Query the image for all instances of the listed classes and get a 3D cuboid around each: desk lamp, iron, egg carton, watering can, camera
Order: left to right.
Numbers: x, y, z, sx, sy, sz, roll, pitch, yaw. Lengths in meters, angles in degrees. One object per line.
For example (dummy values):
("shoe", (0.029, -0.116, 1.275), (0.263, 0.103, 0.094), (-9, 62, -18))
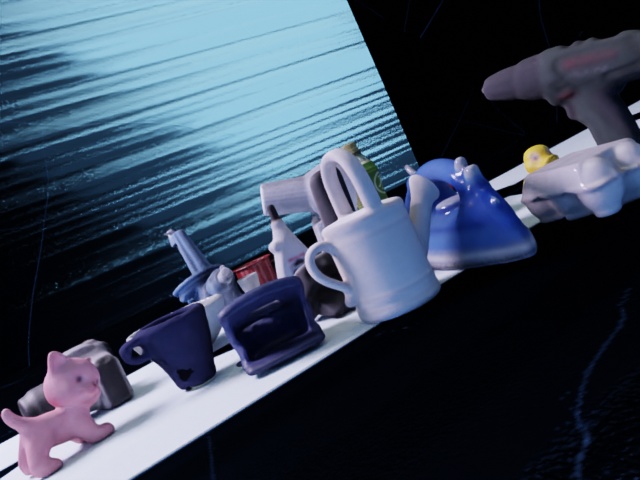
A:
("camera", (-0.364, 0.215, 0.833), (0.137, 0.101, 0.142), (-28, 5, -36))
("desk lamp", (-0.007, -0.027, 1.036), (0.203, 0.213, 0.118), (-25, 5, -6))
("watering can", (0.059, -0.016, 0.656), (0.173, 0.194, 0.100), (-28, 6, -39))
("iron", (0.176, -0.046, 0.730), (0.119, 0.141, 0.258), (-25, 4, -11))
("egg carton", (0.320, -0.069, 0.690), (0.107, 0.069, 0.150), (-26, 4, -17))

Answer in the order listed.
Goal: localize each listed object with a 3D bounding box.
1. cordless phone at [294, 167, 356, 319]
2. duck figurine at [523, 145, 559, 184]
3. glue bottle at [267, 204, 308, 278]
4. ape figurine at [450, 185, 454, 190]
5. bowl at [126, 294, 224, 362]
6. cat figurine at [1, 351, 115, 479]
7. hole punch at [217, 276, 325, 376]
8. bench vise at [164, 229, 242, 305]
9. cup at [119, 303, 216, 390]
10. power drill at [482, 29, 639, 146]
("cordless phone", (0.007, 0.003, 0.779), (0.148, 0.185, 0.094), (-27, 5, -32))
("duck figurine", (0.344, -0.105, 0.889), (0.077, 0.086, 0.104), (-25, 4, -6))
("glue bottle", (-0.050, 0.021, 0.955), (0.078, 0.173, 0.037), (-27, 5, -31))
("ape figurine", (0.240, -0.077, 1.089), (0.076, 0.092, 0.077), (-26, 5, -13))
("bowl", (-0.223, 0.156, 0.939), (0.167, 0.075, 0.167), (-24, 4, 2))
("cat figurine", (-0.302, 0.190, 0.666), (0.067, 0.118, 0.128), (-21, 6, 41))
("hole punch", (-0.062, 0.095, 0.668), (0.109, 0.091, 0.101), (-25, 4, -11))
("bench vise", (-0.243, 0.062, 1.220), (0.206, 0.220, 0.122), (-21, 6, 36))
("cup", (-0.180, 0.143, 0.711), (0.118, 0.095, 0.091), (-28, 6, -41))
("power drill", (0.359, -0.171, 0.780), (0.229, 0.208, 0.076), (-21, 6, 37))
